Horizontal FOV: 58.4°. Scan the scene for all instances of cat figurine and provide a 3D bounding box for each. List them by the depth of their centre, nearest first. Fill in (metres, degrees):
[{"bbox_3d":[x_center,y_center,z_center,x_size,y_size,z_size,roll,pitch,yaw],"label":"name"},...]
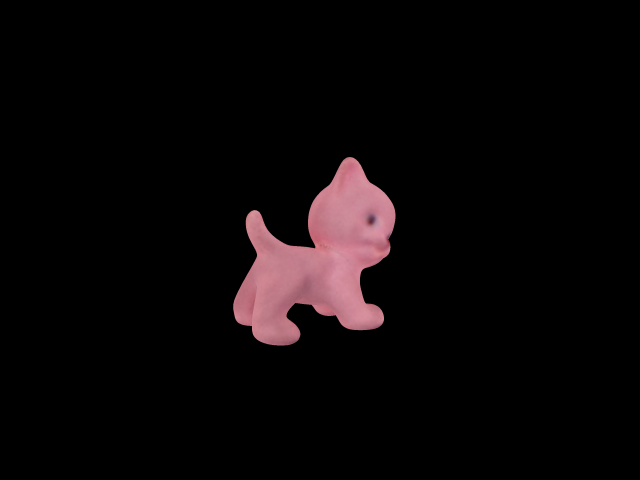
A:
[{"bbox_3d":[0.004,0.001,0.400,0.128,0.118,0.067,-6,11,-31],"label":"cat figurine"}]
